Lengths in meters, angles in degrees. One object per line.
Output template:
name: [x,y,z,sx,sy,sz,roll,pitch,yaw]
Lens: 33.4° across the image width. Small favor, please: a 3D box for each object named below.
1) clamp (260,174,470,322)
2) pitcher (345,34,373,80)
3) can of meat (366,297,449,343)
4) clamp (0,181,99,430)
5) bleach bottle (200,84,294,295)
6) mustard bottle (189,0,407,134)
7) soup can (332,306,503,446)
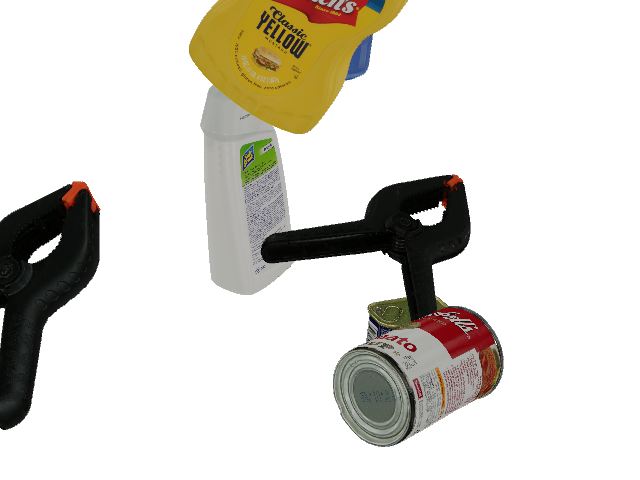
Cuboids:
clamp: [0.075,0.005,0.912,0.165,0.036,0.209,34,44,26]
pitcher: [0.004,-0.262,0.912,0.145,0.243,0.149,6,17,7]
can of meat: [0.105,0.121,1.313,0.102,0.084,0.057,-7,29,-25]
clamp: [-0.204,0.031,0.673,0.120,0.171,0.039,14,-36,13]
bleach bottle: [-0.075,-0.071,1.086,0.068,0.251,0.102,19,38,27]
mustard bottle: [0.002,-0.155,0.627,0.192,0.096,0.058,-50,4,40]
soup can: [0.065,0.089,0.709,0.069,0.068,0.102,0,12,44]
